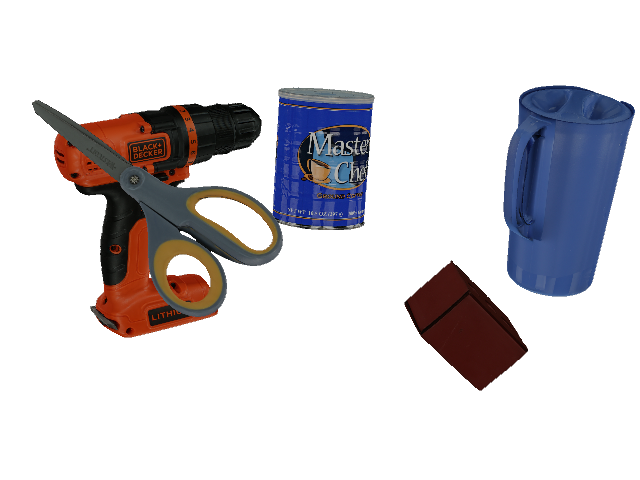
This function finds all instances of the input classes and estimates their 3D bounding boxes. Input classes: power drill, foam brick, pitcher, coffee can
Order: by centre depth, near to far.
[{"bbox_3d":[0.112,0.067,0.825,0.078,0.051,0.053,43,11,-25],"label":"foam brick"},{"bbox_3d":[-0.130,-0.022,0.911,0.184,0.188,0.057,-13,22,-30],"label":"power drill"},{"bbox_3d":[0.002,-0.090,1.152,0.103,0.140,0.103,4,12,-1],"label":"coffee can"},{"bbox_3d":[0.286,-0.055,1.293,0.149,0.243,0.145,3,27,1],"label":"pitcher"}]

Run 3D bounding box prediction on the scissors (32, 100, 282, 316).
[{"bbox_3d":[-0.123,-0.018,0.698,0.202,0.096,0.016,21,-13,12],"label":"scissors"}]
